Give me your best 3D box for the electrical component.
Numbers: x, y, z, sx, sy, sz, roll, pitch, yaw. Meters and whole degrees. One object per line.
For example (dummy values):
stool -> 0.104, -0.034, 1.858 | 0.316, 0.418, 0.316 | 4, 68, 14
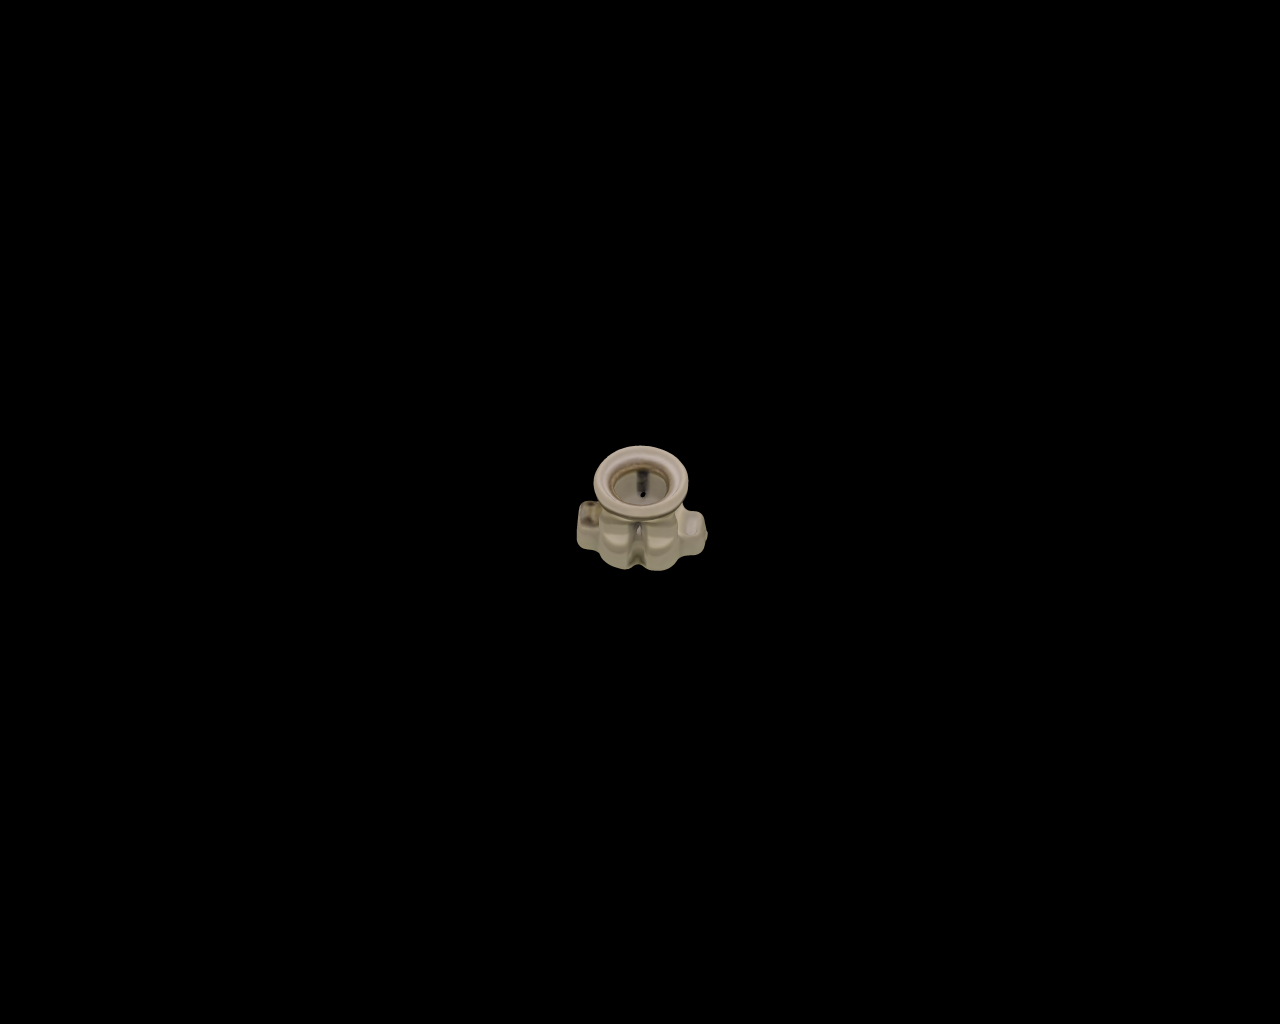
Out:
electrical component -> 0.001, -0.003, 0.650 | 0.078, 0.058, 0.056 | 4, -43, 4
